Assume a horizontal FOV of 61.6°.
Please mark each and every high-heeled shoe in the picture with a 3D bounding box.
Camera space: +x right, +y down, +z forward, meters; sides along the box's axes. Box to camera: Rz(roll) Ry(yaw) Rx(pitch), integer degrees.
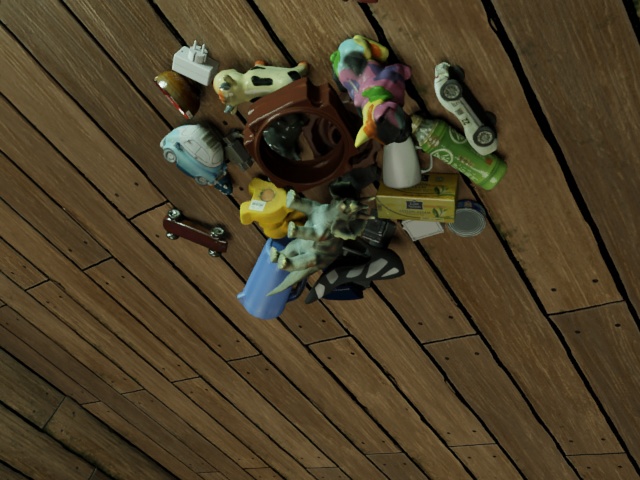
[{"bbox_3d":[0.085,0.104,1.312,0.145,0.086,0.248,42,109,-1],"label":"high-heeled shoe"}]

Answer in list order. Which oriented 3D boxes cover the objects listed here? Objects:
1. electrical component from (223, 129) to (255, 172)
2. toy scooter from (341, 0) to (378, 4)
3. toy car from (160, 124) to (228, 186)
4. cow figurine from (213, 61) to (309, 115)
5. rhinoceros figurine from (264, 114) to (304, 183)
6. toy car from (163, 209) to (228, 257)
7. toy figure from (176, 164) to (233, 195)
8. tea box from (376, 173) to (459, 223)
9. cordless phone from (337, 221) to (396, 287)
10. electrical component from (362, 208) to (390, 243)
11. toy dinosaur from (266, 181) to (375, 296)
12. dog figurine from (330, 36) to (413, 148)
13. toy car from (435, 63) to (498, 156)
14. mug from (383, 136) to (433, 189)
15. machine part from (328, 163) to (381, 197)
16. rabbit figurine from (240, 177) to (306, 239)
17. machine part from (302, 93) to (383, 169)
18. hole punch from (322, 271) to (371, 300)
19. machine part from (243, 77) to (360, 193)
[{"bbox_3d":[-0.191,-0.212,1.275,0.102,0.045,0.078,50,158,-22],"label":"electrical component"},{"bbox_3d":[0.034,-0.481,0.907,0.135,0.075,0.183,-8,125,27],"label":"toy scooter"},{"bbox_3d":[-0.282,-0.209,1.253,0.161,0.109,0.103,43,136,-6],"label":"toy car"},{"bbox_3d":[-0.124,-0.309,1.095,0.195,0.127,0.085,7,131,12],"label":"cow figurine"},{"bbox_3d":[-0.091,-0.212,1.219,0.112,0.073,0.190,16,135,-9],"label":"rhinoceros figurine"},{"bbox_3d":[-0.348,-0.020,1.508,0.202,0.053,0.089,20,125,8],"label":"toy car"},{"bbox_3d":[-0.282,-0.166,1.341,0.154,0.064,0.057,29,98,-14],"label":"toy figure"},{"bbox_3d":[0.216,-0.096,1.184,0.170,0.098,0.068,3,133,17],"label":"tea box"},{"bbox_3d":[0.106,0.015,1.361,0.147,0.089,0.184,21,124,3],"label":"cordless phone"},{"bbox_3d":[0.131,-0.031,1.252,0.048,0.119,0.074,21,95,11],"label":"electrical component"},{"bbox_3d":[-0.004,0.004,1.266,0.192,0.131,0.404,5,140,-16],"label":"toy dinosaur"},{"bbox_3d":[0.090,-0.264,0.989,0.191,0.219,0.108,33,131,-11],"label":"dog figurine"},{"bbox_3d":[0.280,-0.251,1.028,0.056,0.073,0.201,-27,118,37],"label":"toy car"},{"bbox_3d":[0.183,-0.174,1.140,0.110,0.081,0.107,-7,122,11],"label":"mug"},{"bbox_3d":[0.086,-0.133,1.244,0.084,0.039,0.139,46,134,-11],"label":"machine part"},{"bbox_3d":[-0.106,-0.065,1.351,0.162,0.122,0.173,4,148,6],"label":"rabbit figurine"},{"bbox_3d":[0.053,-0.229,1.152,0.180,0.056,0.179,11,133,11],"label":"machine part"},{"bbox_3d":[0.056,0.130,1.471,0.142,0.092,0.115,-7,132,22],"label":"hole punch"},{"bbox_3d":[-0.035,-0.202,1.072,0.202,0.087,0.200,-20,132,20],"label":"machine part"}]
